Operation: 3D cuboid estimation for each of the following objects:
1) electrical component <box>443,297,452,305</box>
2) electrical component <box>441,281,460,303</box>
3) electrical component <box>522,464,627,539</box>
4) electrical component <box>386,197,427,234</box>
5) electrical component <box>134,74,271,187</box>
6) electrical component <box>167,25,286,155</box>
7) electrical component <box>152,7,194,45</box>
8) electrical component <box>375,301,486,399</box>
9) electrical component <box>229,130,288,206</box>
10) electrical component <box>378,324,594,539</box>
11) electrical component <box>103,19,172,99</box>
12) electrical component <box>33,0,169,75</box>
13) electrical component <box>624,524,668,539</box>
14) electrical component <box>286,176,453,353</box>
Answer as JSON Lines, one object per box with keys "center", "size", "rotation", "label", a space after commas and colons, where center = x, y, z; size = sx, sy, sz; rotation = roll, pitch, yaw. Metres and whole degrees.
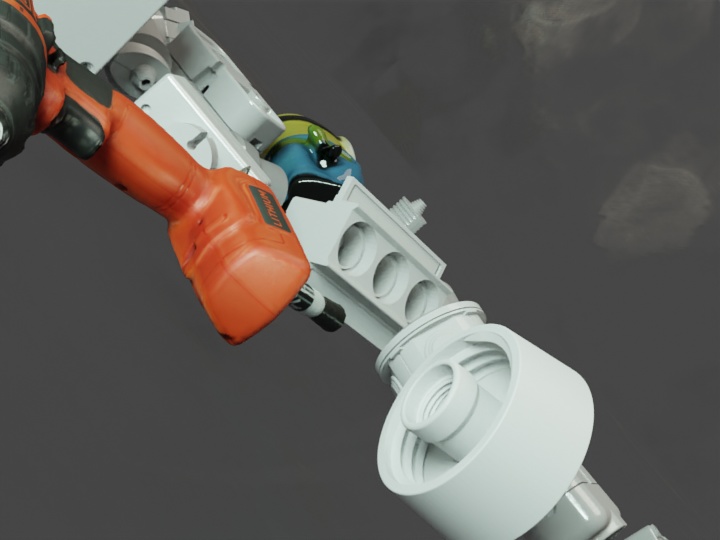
{"center": [0.048, 0.034, 0.880], "size": [0.047, 0.055, 0.055], "rotation": [50, 8, -8], "label": "electrical component"}
{"center": [0.077, 0.044, 1.017], "size": [0.043, 0.043, 0.081], "rotation": [45, 9, -20], "label": "electrical component"}
{"center": [0.140, 0.167, 0.732], "size": [0.059, 0.054, 0.095], "rotation": [51, 9, 22], "label": "electrical component"}
{"center": [0.030, -0.037, 1.022], "size": [0.043, 0.081, 0.043], "rotation": [47, 8, -9], "label": "electrical component"}
{"center": [-0.098, -0.064, 0.602], "size": [0.083, 0.047, 0.075], "rotation": [50, 7, -3], "label": "electrical component"}
{"center": [-0.106, -0.115, 0.751], "size": [0.095, 0.059, 0.054], "rotation": [51, 9, 20], "label": "electrical component"}
{"center": [-0.154, -0.169, 0.777], "size": [0.055, 0.066, 0.048], "rotation": [-10, 92, -71], "label": "electrical component"}
{"center": [0.055, 0.061, 0.696], "size": [0.051, 0.080, 0.080], "rotation": [58, 12, 26], "label": "electrical component"}
{"center": [-0.079, -0.059, 0.683], "size": [0.055, 0.045, 0.045], "rotation": [37, 14, -53], "label": "electrical component"}
{"center": [0.055, 0.077, 0.537], "size": [0.060, 0.108, 0.108], "rotation": [38, 11, -22], "label": "electrical component"}
{"center": [-0.146, -0.137, 0.701], "size": [0.043, 0.043, 0.081], "rotation": [42, 10, -37], "label": "electrical component"}
{"center": [-0.161, -0.182, 0.603], "size": [0.109, 0.109, 0.056], "rotation": [41, 8, -40], "label": "electrical component"}
{"center": [0.213, 0.241, 0.761], "size": [0.062, 0.061, 0.096], "rotation": [39, 20, -46], "label": "electrical component"}
{"center": [0.000, 0.000, 0.722], "size": [0.063, 0.078, 0.121], "rotation": [15, -17, 42], "label": "electrical component"}
